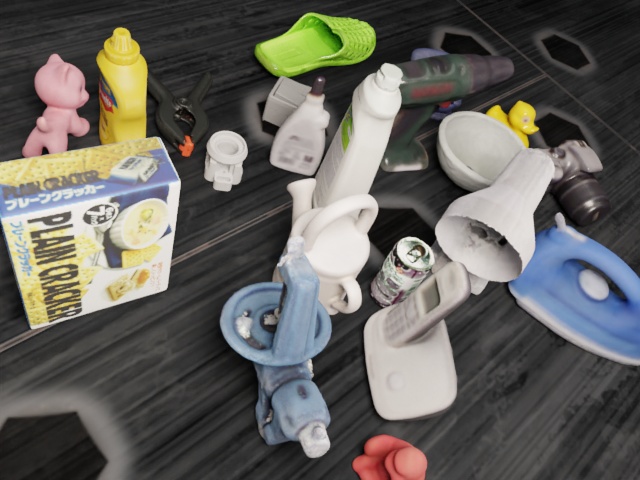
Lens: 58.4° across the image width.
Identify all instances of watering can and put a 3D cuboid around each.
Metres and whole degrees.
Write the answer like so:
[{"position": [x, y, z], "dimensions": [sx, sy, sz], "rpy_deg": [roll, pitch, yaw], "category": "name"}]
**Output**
[{"position": [0.005, 0.003, 0.702], "dimensions": [0.172, 0.194, 0.101], "rpy_deg": [43, 53, 13], "category": "watering can"}]

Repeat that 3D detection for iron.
[{"position": [0.399, 0.070, 0.828], "dimensions": [0.258, 0.141, 0.119], "rpy_deg": [37, 52, 9], "category": "iron"}]

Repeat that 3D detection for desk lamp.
[{"position": [0.228, -0.017, 0.784], "dimensions": [0.118, 0.213, 0.203], "rpy_deg": [36, 52, 8], "category": "desk lamp"}]

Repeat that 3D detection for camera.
[{"position": [0.431, -0.098, 0.987], "dimensions": [0.143, 0.100, 0.136], "rpy_deg": [-8, 59, -24], "category": "camera"}]

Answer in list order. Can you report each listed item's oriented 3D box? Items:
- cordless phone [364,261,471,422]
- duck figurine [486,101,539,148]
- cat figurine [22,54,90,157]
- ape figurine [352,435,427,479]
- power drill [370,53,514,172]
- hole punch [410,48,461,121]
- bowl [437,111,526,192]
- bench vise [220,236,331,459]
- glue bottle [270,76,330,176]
[{"position": [0.124, 0.120, 0.666], "dimensions": [0.094, 0.185, 0.147], "rpy_deg": [3, 55, -17], "category": "cordless phone"}, {"position": [0.357, -0.219, 1.057], "dimensions": [0.078, 0.086, 0.104], "rpy_deg": [-24, 66, -32], "category": "duck figurine"}, {"position": [-0.348, -0.180, 0.757], "dimensions": [0.067, 0.117, 0.128], "rpy_deg": [12, 53, -11], "category": "cat figurine"}, {"position": [0.085, 0.247, 0.620], "dimensions": [0.076, 0.092, 0.078], "rpy_deg": [8, 54, -14], "category": "ape figurine"}, {"position": [0.165, -0.204, 0.899], "dimensions": [0.230, 0.208, 0.075], "rpy_deg": [-7, 58, -24], "category": "power drill"}, {"position": [0.209, -0.284, 1.047], "dimensions": [0.109, 0.091, 0.101], "rpy_deg": [7, 54, -14], "category": "hole punch"}, {"position": [0.264, -0.136, 0.971], "dimensions": [0.168, 0.074, 0.167], "rpy_deg": [10, 53, -13], "category": "bowl"}, {"position": [-0.021, 0.107, 0.602], "dimensions": [0.122, 0.219, 0.207], "rpy_deg": [-27, 68, -33], "category": "bench vise"}, {"position": [-0.020, -0.167, 0.829], "dimensions": [0.078, 0.173, 0.037], "rpy_deg": [15, 52, -8], "category": "glue bottle"}]
